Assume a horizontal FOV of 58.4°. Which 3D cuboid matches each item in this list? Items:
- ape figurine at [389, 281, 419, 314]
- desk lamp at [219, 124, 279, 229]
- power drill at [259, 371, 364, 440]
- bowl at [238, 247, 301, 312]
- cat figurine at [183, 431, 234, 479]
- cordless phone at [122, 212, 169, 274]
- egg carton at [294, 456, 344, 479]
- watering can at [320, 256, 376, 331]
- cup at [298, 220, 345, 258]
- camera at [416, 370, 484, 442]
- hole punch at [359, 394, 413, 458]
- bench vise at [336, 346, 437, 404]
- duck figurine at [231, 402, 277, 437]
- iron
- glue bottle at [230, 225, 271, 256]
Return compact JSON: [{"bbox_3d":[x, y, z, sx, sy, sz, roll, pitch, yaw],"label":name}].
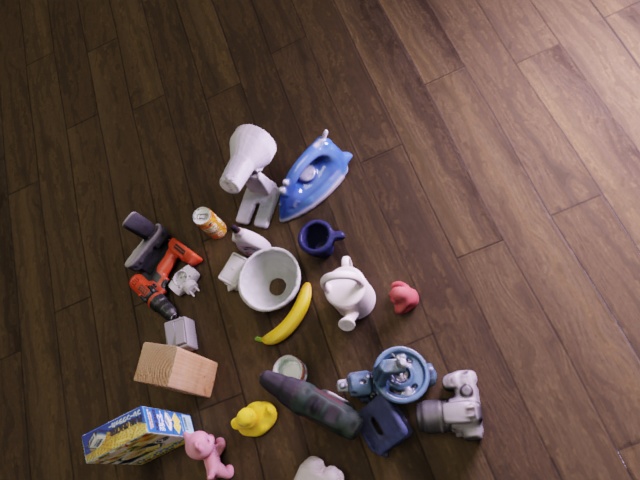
[{"bbox_3d":[0.188,0.130,1.329,0.076,0.092,0.078,8,71,20],"label":"ape figurine"},{"bbox_3d":[-0.180,-0.166,1.495,0.117,0.214,0.203,10,72,21],"label":"desk lamp"},{"bbox_3d":[-0.005,0.357,1.231,0.229,0.209,0.076,21,76,24],"label":"power drill"},{"bbox_3d":[-0.118,0.107,1.443,0.167,0.075,0.167,-6,67,15],"label":"bowl"},{"bbox_3d":[-0.262,0.491,1.307,0.067,0.118,0.127,-29,63,4],"label":"cat figurine"},{"bbox_3d":[-0.494,0.002,1.540,0.094,0.185,0.148,30,80,26],"label":"cordless phone"},{"bbox_3d":[-0.016,0.551,1.234,0.107,0.069,0.150,19,76,23],"label":"egg carton"},{"bbox_3d":[0.064,0.119,1.314,0.101,0.194,0.172,-28,63,5],"label":"watering can"},{"bbox_3d":[0.013,0.005,1.432,0.117,0.095,0.091,-7,67,14],"label":"cup"},{"bbox_3d":[0.270,0.352,1.208,0.136,0.101,0.143,-9,66,14],"label":"camera"},{"bbox_3d":[0.134,0.402,1.236,0.101,0.091,0.108,-35,63,1],"label":"hole punch"},{"bbox_3d":[0.136,0.298,1.204,0.207,0.220,0.121,-30,63,4],"label":"bench vise"},{"bbox_3d":[-0.157,0.412,1.325,0.104,0.086,0.077,-27,63,6],"label":"duck figurine"},{"bbox_3d":[-0.038,-0.168,1.492,0.118,0.142,0.258,37,83,26],"label":"iron"},{"bbox_3d":[-0.188,-0.002,1.453,0.078,0.173,0.037,-3,68,16],"label":"glue bottle"}]
